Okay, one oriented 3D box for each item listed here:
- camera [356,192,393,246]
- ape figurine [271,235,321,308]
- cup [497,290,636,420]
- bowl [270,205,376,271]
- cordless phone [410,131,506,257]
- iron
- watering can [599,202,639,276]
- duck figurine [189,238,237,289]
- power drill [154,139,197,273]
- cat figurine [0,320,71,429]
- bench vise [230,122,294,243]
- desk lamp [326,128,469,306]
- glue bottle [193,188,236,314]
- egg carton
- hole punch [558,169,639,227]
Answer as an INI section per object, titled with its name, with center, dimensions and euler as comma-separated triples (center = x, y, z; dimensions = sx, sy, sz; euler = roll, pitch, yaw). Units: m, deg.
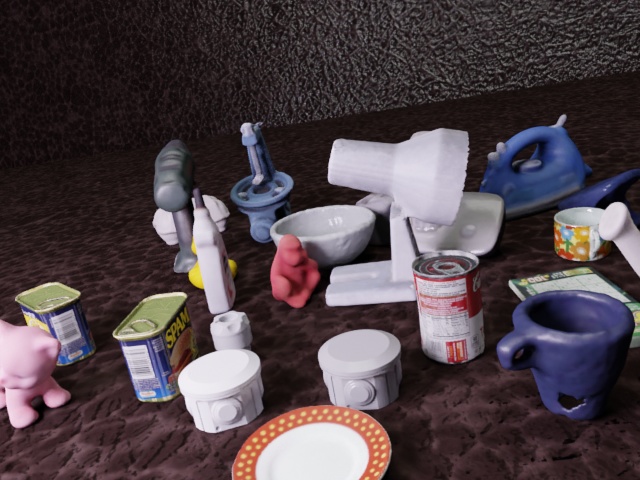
[camera]
center = 0.152, -0.056, 0.962
dimensions = 0.136, 0.101, 0.143
euler = 9, 26, 43
[ape figurine]
center = -0.038, 0.038, 0.793
dimensions = 0.078, 0.092, 0.076
euler = -19, 21, -25
[cup]
center = 0.199, 0.104, 0.474
dimensions = 0.118, 0.095, 0.091
euler = -16, 20, -19
[bowl]
center = 0.008, 0.003, 0.900
dimensions = 0.167, 0.075, 0.167
euler = -9, 18, 3
[cordless phone]
center = 0.194, -0.068, 0.843
dimensions = 0.147, 0.185, 0.094
euler = 2, 22, 32
[iron]
center = 0.358, -0.127, 1.005
dimensions = 0.259, 0.141, 0.118
euler = -20, 21, -28
[watering can]
center = 0.381, -0.017, 0.584
dimensions = 0.173, 0.194, 0.100
euler = -16, 20, -17
[duck figurine]
center = -0.177, 0.024, 0.913
dimensions = 0.077, 0.086, 0.104
euler = -14, 19, -12
[power drill]
center = -0.238, -0.059, 0.997
dimensions = 0.075, 0.208, 0.229
euler = -12, 19, -7
[cat figurine]
center = -0.324, 0.131, 0.620
dimensions = 0.127, 0.118, 0.067
euler = 7, 25, 41
[bench vise]
center = -0.120, -0.122, 1.106
dimensions = 0.121, 0.220, 0.207
euler = -13, 19, -10
[desk lamp]
center = 0.096, -0.033, 0.743
dimensions = 0.203, 0.214, 0.118
euler = -7, 19, 9
[glue bottle]
center = -0.153, 0.012, 0.800
dimensions = 0.037, 0.173, 0.078
euler = -11, 19, -3
[egg carton]
center = -0.265, -0.043, 1.183
dimensions = 0.150, 0.069, 0.107
euler = -17, 20, -21
[hole punch]
center = 0.417, -0.060, 0.854
dimensions = 0.109, 0.091, 0.100
euler = -21, 22, -31
